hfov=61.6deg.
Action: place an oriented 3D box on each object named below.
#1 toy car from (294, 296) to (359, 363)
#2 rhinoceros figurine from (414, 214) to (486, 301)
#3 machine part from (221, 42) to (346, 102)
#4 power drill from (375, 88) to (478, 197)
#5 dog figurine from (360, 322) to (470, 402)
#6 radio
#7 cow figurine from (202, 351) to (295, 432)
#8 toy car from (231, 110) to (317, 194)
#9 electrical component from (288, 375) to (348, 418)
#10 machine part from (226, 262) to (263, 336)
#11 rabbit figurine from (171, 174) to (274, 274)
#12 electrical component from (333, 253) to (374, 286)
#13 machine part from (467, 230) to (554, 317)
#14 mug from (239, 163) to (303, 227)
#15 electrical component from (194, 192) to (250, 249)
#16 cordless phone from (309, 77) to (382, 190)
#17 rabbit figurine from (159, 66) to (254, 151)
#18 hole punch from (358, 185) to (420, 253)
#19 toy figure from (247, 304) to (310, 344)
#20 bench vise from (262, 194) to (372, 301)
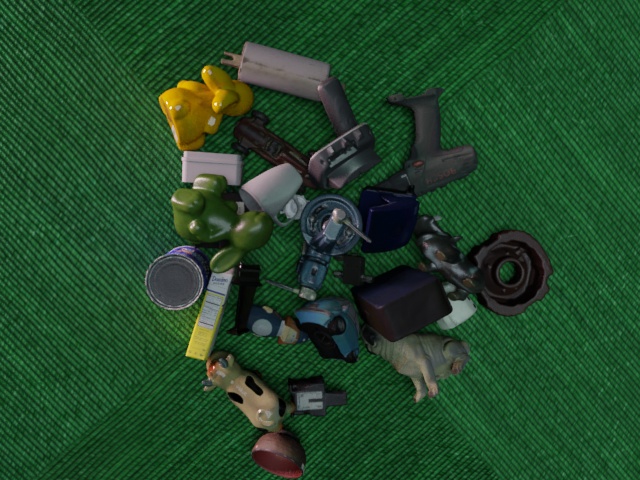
[{"bbox_3d":[0.032,0.167,1.070,0.161,0.109,0.103,57,51,-29],"label":"toy car"},{"bbox_3d":[0.253,0.030,1.063,0.112,0.073,0.190,-28,72,-39],"label":"rhinoceros figurine"},{"bbox_3d":[-0.068,-0.323,1.035,0.243,0.079,0.079,12,94,-6],"label":"machine part"},{"bbox_3d":[0.187,-0.189,1.068,0.232,0.086,0.207,-12,91,4],"label":"power drill"},{"bbox_3d":[0.196,0.209,1.101,0.172,0.121,0.190,-33,78,-34],"label":"dog figurine"},{"bbox_3d":[0.148,0.112,1.017,0.131,0.230,0.073,-24,98,-7],"label":"radio"},{"bbox_3d":[-0.149,0.293,1.051,0.195,0.127,0.085,40,87,18],"label":"cow figurine"},{"bbox_3d":[-0.080,-0.171,1.060,0.202,0.053,0.089,35,88,-6],"label":"toy car"},{"bbox_3d":[-0.006,0.321,1.108,0.119,0.048,0.074,-6,96,-5],"label":"electrical component"},{"bbox_3d":[-0.145,0.113,1.023,0.039,0.084,0.138,9,87,20],"label":"machine part"},{"bbox_3d":[-0.169,-0.019,0.958,0.170,0.121,0.159,18,116,13],"label":"rabbit figurine"},{"bbox_3d":[0.069,0.058,1.082,0.094,0.021,0.063,8,96,37],"label":"electrical component"},{"bbox_3d":[0.391,0.067,1.120,0.179,0.056,0.179,0,93,-5],"label":"machine part"},{"bbox_3d":[-0.078,-0.086,1.005,0.107,0.081,0.109,-43,86,-18],"label":"mug"},{"bbox_3d":[-0.182,-0.037,1.058,0.134,0.058,0.114,1,97,-6],"label":"electrical component"},{"bbox_3d":[0.023,-0.200,1.016,0.146,0.089,0.184,-34,113,-18],"label":"cordless phone"},{"bbox_3d":[-0.204,-0.260,1.004,0.173,0.162,0.122,-19,84,-20],"label":"rabbit figurine"},{"bbox_3d":[0.132,-0.035,1.049,0.116,0.092,0.142,5,124,-3],"label":"hole punch"},{"bbox_3d":[-0.089,0.176,1.087,0.154,0.058,0.064,21,136,-7],"label":"toy figure"},{"bbox_3d":[0.008,0.002,0.998,0.129,0.240,0.223,31,76,-2],"label":"bench vise"}]
